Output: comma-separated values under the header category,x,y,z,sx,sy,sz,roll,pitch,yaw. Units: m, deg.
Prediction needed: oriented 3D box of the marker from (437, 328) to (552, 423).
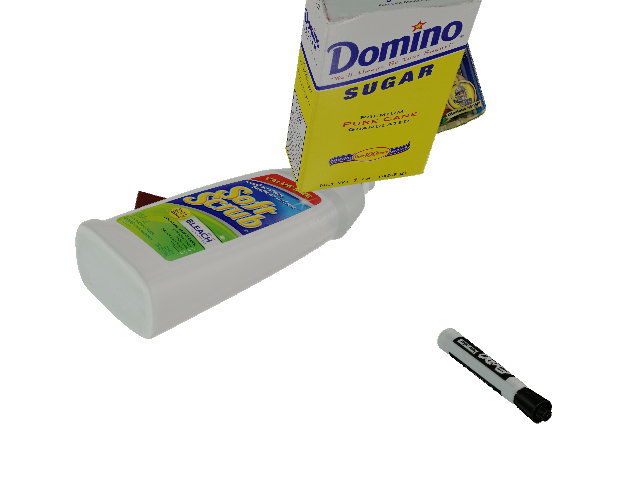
category,x,y,z,sx,sy,sz,roll,pitch,yaw
marker,0.130,0.101,0.800,0.020,0.020,0.121,0,23,-33

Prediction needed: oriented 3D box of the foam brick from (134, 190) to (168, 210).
category,x,y,z,sx,sy,sz,roll,pitch,yaw
foam brick,-0.151,-0.008,1.062,0.078,0.051,0.053,15,26,-8

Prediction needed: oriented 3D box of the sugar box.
category,x,y,z,sx,sy,sz,roll,pitch,yaw
sugar box,0.033,-0.098,0.661,0.093,0.048,0.176,-10,-26,-12

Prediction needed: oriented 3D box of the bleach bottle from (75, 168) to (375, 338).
category,x,y,z,sx,sy,sz,roll,pitch,yaw
bleach bottle,-0.060,-0.014,0.846,0.250,0.068,0.103,-27,49,-35

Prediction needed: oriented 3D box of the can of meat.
category,x,y,z,sx,sy,sz,roll,pitch,yaw
can of meat,0.086,-0.138,0.924,0.102,0.084,0.057,-17,26,8
